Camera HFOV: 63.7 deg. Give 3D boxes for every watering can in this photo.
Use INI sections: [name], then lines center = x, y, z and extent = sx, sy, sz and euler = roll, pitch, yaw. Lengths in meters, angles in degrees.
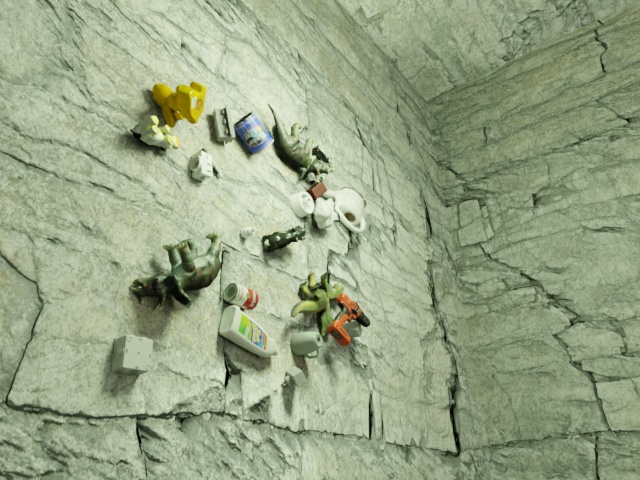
[watering can]
center = 0.112, -0.185, 2.481
extent = 0.344, 0.102, 0.229
euler = 46, 36, -16

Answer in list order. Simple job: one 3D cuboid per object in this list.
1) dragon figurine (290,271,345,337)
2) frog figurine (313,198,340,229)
[dragon figurine]
center = 0.002, 0.271, 2.049
extent = 0.418, 0.121, 0.240
euler = -49, 122, -54
[frog figurine]
center = 0.007, -0.114, 2.256
extent = 0.161, 0.123, 0.136
euler = -23, 115, -58
